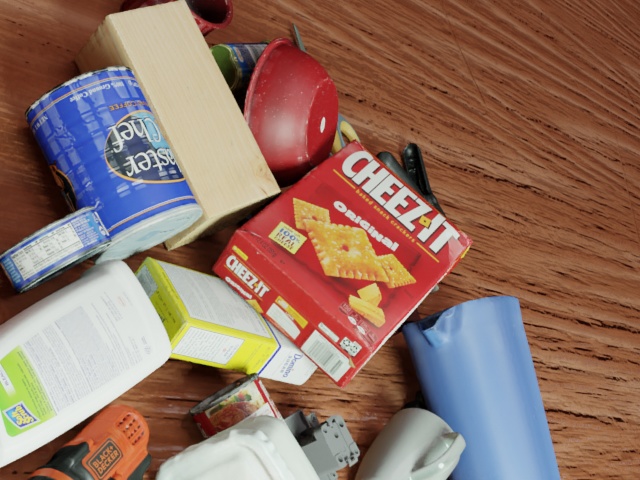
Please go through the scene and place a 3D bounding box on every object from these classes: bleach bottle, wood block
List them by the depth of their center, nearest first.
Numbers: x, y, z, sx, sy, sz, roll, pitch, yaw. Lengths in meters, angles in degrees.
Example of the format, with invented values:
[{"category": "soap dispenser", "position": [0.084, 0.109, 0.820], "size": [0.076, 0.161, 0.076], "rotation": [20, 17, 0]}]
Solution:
[{"category": "bleach bottle", "position": [-0.218, 0.100, 0.775], "size": [0.102, 0.068, 0.250], "rotation": [59, 35, 1]}, {"category": "wood block", "position": [-0.136, -0.109, 1.004], "size": [0.090, 0.090, 0.206], "rotation": [-23, 84, -40]}]

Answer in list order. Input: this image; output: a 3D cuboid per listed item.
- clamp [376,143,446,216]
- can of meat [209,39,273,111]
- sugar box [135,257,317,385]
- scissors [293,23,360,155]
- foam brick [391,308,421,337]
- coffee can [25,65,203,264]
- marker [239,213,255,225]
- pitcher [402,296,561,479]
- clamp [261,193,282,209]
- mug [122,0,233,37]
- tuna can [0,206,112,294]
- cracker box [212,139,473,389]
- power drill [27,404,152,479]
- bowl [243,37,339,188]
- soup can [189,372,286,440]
[{"category": "clamp", "position": [0.126, -0.048, 1.376], "size": [0.120, 0.039, 0.171], "rotation": [-8, 72, -56]}, {"category": "can of meat", "position": [-0.096, -0.164, 1.110], "size": [0.083, 0.102, 0.057], "rotation": [-14, 77, -54]}, {"category": "sugar box", "position": [-0.084, 0.076, 0.966], "size": [0.176, 0.048, 0.093], "rotation": [24, 22, -45]}, {"category": "scissors", "position": [0.010, -0.176, 1.341], "size": [0.096, 0.016, 0.202], "rotation": [24, 47, -45]}, {"category": "foam brick", "position": [0.069, 0.066, 1.199], "size": [0.052, 0.051, 0.078], "rotation": [6, 60, -51]}, {"category": "coffee can", "position": [-0.177, -0.063, 0.918], "size": [0.102, 0.103, 0.140], "rotation": [-19, 80, -57]}, {"category": "marker", "position": [-0.105, -0.052, 1.086], "size": [0.121, 0.020, 0.020], "rotation": [46, 35, -22]}, {"category": "pitcher", "position": [0.187, 0.191, 1.156], "size": [0.149, 0.145, 0.243], "rotation": [-10, 73, -14]}, {"category": "clamp", "position": [-0.008, 0.001, 1.159], "size": [0.164, 0.036, 0.210], "rotation": [0, 64, -54]}, {"category": "mug", "position": [-0.156, -0.236, 1.100], "size": [0.093, 0.082, 0.117], "rotation": [58, 33, -4]}, {"category": "tuna can", "position": [-0.207, 0.008, 0.837], "size": [0.034, 0.086, 0.086], "rotation": [60, 33, -2]}, {"category": "cracker box", "position": [0.028, 0.014, 1.015], "size": [0.164, 0.072, 0.213], "rotation": [42, 44, 7]}, {"category": "power drill", "position": [-0.142, 0.233, 0.775], "size": [0.187, 0.057, 0.184], "rotation": [55, 33, -9]}, {"category": "bowl", "position": [-0.022, -0.121, 1.075], "size": [0.162, 0.055, 0.162], "rotation": [11, 90, -71]}, {"category": "soup can", "position": [-0.059, 0.175, 0.925], "size": [0.102, 0.069, 0.068], "rotation": [60, 33, -1]}]
